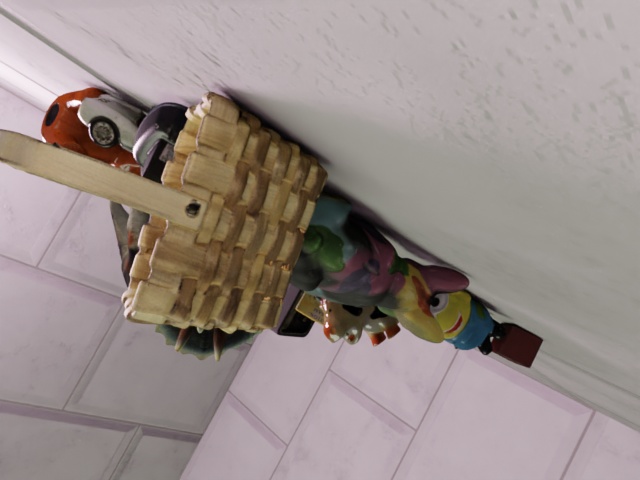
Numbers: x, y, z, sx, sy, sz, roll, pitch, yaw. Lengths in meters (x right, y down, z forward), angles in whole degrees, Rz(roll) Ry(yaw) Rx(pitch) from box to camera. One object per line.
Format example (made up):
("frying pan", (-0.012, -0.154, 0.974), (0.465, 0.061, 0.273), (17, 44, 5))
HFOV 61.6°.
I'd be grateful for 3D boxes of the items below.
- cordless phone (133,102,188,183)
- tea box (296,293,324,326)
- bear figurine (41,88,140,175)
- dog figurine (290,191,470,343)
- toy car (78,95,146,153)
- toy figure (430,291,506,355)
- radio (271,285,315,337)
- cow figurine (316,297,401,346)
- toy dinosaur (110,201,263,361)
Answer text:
("cordless phone", (-0.137, -0.095, 0.606), (0.146, 0.088, 0.184), (29, -173, -27))
("tea box", (0.028, 0.131, 1.011), (0.098, 0.068, 0.169), (28, 177, 17))
("bear figurine", (-0.312, -0.140, 0.819), (0.132, 0.120, 0.195), (20, 172, 43))
("dog figurine", (0.057, 0.034, 0.598), (0.219, 0.108, 0.191), (24, 173, 4))
("toy car", (-0.211, -0.123, 0.694), (0.202, 0.056, 0.073), (28, -160, -6))
("toy figure", (0.183, 0.105, 0.776), (0.180, 0.082, 0.089), (28, 174, -27))
("radio", (-0.034, 0.109, 1.232), (0.073, 0.229, 0.131), (31, -179, 33))
("cow figurine", (0.081, 0.105, 0.881), (0.127, 0.195, 0.085), (52, 143, 9))
("toy dinosaur", (-0.196, 0.033, 0.704), (0.131, 0.192, 0.405), (23, 171, -42))
